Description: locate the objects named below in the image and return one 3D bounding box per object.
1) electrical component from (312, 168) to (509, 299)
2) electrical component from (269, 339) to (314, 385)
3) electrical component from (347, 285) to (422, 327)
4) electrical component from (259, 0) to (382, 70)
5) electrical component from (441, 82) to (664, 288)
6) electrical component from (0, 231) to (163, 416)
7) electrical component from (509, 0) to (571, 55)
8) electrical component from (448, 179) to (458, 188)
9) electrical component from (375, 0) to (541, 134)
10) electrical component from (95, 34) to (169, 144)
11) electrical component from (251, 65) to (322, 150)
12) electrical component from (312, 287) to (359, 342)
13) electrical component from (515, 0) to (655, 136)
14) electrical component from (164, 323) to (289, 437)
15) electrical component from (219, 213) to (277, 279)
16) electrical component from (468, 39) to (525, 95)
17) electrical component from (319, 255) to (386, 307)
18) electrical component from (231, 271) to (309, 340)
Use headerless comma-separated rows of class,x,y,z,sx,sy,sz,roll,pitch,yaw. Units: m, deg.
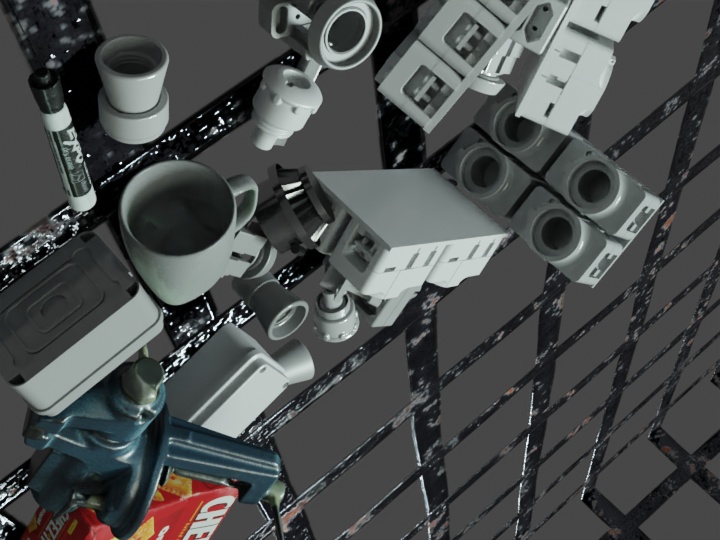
electrical component,0.036,-0.036,0.981,0.186,0.105,0.060,-8,135,-51
electrical component,-0.084,0.101,1.075,0.065,0.044,0.044,-24,147,-29
electrical component,0.039,0.012,1.120,0.076,0.047,0.083,0,129,-56
electrical component,-0.022,-0.174,0.743,0.078,0.057,0.058,-21,136,-29
electrical component,0.178,-0.084,1.028,0.105,0.186,0.060,-54,153,16
electrical component,-0.207,0.039,0.765,0.113,0.078,0.057,-40,150,-12
electrical component,0.141,-0.227,0.918,0.047,0.066,0.076,-62,179,29
electrical component,0.082,-0.059,1.090,0.040,0.040,0.078,-24,146,-38
electrical component,0.083,-0.189,0.846,0.150,0.062,0.089,-49,-178,19
electrical component,-0.143,-0.113,0.678,0.045,0.045,0.055,-29,150,-30
electrical component,-0.060,-0.117,0.796,0.048,0.048,0.062,-13,146,-48
electrical component,-0.026,0.038,1.066,0.048,0.048,0.062,-34,145,-23
electrical component,0.209,-0.225,0.959,0.105,0.060,0.186,-71,-175,-56
electrical component,-0.130,0.115,1.007,0.113,0.057,0.078,-45,154,-2
electrical component,-0.101,-0.019,0.874,0.066,0.048,0.055,-53,145,14
electrical component,0.112,-0.188,0.947,0.066,0.048,0.055,-9,128,-51
electrical component,0.000,0.000,1.012,0.042,0.064,0.081,-60,-168,26
electrical component,-0.082,0.024,0.939,0.044,0.065,0.044,-34,152,-21
